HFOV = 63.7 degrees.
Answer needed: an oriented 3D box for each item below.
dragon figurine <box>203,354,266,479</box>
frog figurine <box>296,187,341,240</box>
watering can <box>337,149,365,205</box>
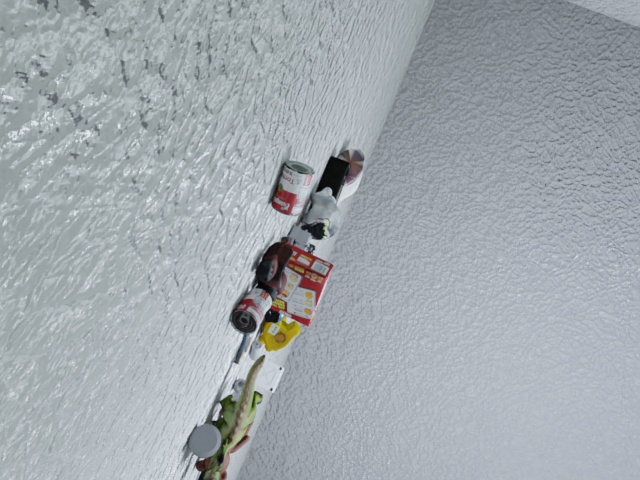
[{"bbox_3d":[-0.247,0.541,1.456,0.247,0.122,0.403,-83,-166,-66],"label":"dragon figurine"},{"bbox_3d":[0.005,-0.082,1.630,0.135,0.121,0.163,-29,-150,38],"label":"frog figurine"},{"bbox_3d":[0.086,-0.202,1.934,0.221,0.104,0.352,92,21,-73],"label":"watering can"}]
